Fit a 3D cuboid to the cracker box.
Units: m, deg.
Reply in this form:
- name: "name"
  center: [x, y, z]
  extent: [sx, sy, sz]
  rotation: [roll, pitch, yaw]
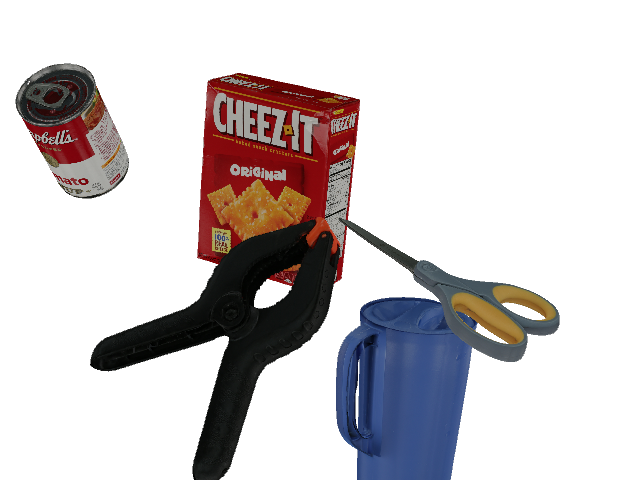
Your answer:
- name: "cracker box"
  center: [-0.052, -0.065, 1.194]
  extent: [0.164, 0.214, 0.072]
  rotation: [16, 23, 26]

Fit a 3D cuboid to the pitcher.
- name: "pitcher"
  center: [0.095, 0.195, 1.232]
  extent: [0.149, 0.243, 0.145]
  rotation: [6, 14, 7]

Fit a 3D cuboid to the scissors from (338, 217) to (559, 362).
- name: "scissors"
  center: [0.101, 0.027, 0.809]
  extent: [0.096, 0.016, 0.202]
  rotation: [-6, 32, -28]

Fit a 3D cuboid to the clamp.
- name: "clamp"
  center: [-0.047, 0.061, 0.647]
  extent: [0.171, 0.120, 0.039]
  rotation: [-39, -24, 0]

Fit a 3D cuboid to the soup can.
- name: "soup can"
  center: [-0.210, -0.092, 0.914]
  extent: [0.068, 0.068, 0.102]
  rotation: [0, -35, 10]
